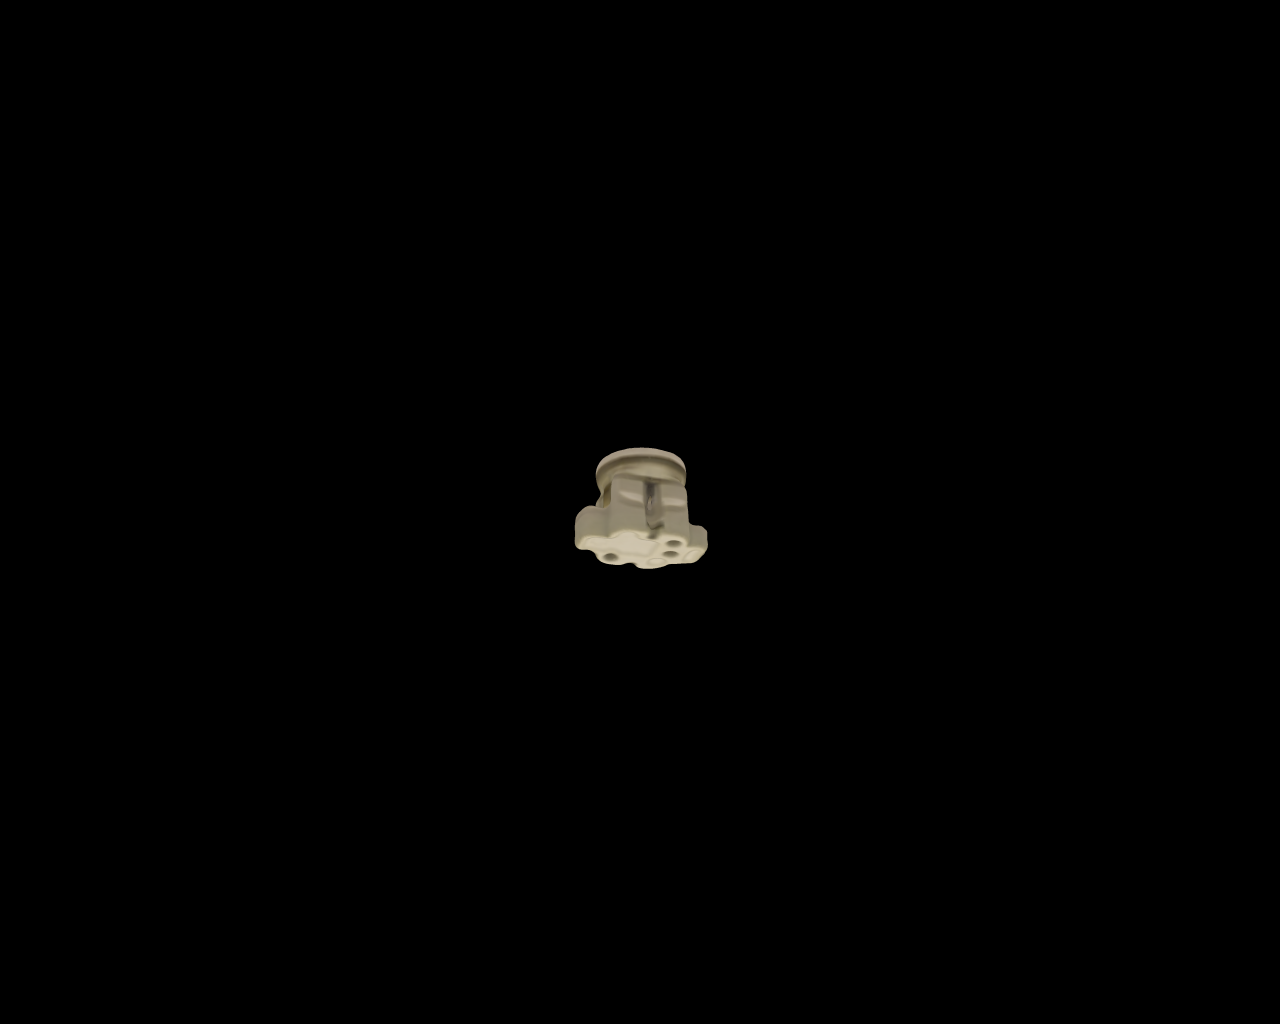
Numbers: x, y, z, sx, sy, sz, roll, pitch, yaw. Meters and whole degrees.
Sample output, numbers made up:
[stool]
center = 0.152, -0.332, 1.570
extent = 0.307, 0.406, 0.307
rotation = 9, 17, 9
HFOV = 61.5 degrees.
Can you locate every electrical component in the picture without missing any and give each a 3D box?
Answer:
[electrical component]
center = 0.001, -0.003, 0.650
extent = 0.078, 0.057, 0.058
rotation = 8, -28, -16
